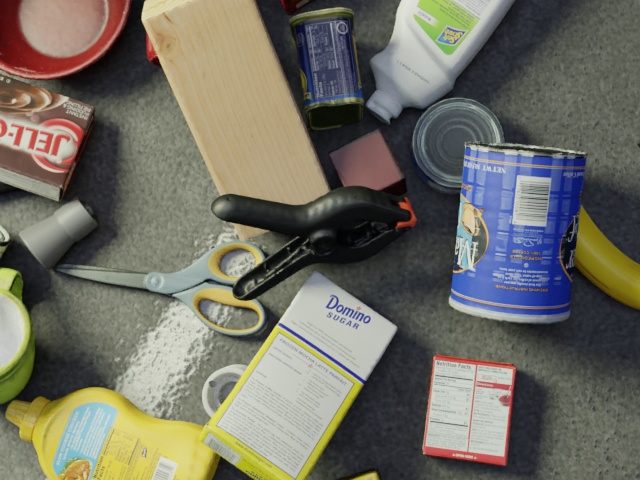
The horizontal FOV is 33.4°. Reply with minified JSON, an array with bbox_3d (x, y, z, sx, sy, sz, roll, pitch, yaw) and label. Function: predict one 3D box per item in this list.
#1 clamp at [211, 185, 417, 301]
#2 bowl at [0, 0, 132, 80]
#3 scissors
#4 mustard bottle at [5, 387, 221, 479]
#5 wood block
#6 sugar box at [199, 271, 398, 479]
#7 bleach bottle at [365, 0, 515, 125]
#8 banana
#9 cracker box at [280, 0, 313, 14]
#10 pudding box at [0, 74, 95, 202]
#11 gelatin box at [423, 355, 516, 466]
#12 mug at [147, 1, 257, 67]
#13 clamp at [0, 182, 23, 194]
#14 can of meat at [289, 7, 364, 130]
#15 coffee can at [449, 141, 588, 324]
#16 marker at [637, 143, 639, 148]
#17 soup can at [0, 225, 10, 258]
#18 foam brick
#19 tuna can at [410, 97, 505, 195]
[{"bbox_3d":[-0.006,0.001,0.906,0.171,0.120,0.039,-4,52,-8],"label":"clamp"},{"bbox_3d":[-0.249,-0.222,1.001,0.162,0.055,0.162,-1,82,4],"label":"bowl"},{"bbox_3d":[-0.135,0.024,0.982,0.202,0.016,0.096,23,84,7],"label":"scissors"},{"bbox_3d":[-0.188,0.184,0.943,0.191,0.058,0.096,20,89,6],"label":"mustard bottle"},{"bbox_3d":[-0.068,-0.117,0.910,0.091,0.090,0.206,-22,114,2],"label":"wood block"},{"bbox_3d":[-0.016,0.122,0.911,0.093,0.048,0.176,35,59,1],"label":"sugar box"},{"bbox_3d":[0.117,-0.220,0.973,0.102,0.068,0.251,35,89,8],"label":"bleach bottle"},{"bbox_3d":[0.253,0.005,0.948,0.198,0.037,0.069,39,69,7],"label":"banana"},{"bbox_3d":[-0.019,-0.348,0.993,0.164,0.072,0.214,-32,82,0],"label":"cracker box"},{"bbox_3d":[-0.273,-0.096,0.971,0.113,0.039,0.090,18,62,-7],"label":"pudding box"},{"bbox_3d":[0.131,0.149,0.940,0.073,0.030,0.089,6,83,6],"label":"gelatin box"},{"bbox_3d":[-0.107,-0.202,0.968,0.117,0.093,0.081,-2,87,30],"label":"mug"},{"bbox_3d":[-0.380,-0.063,1.000,0.210,0.036,0.164,-37,80,-5],"label":"clamp"},{"bbox_3d":[0.008,-0.150,0.952,0.057,0.102,0.084,-8,84,1],"label":"can of meat"},{"bbox_3d":[0.167,-0.009,0.904,0.103,0.102,0.140,5,99,5],"label":"coffee can"},{"bbox_3d":[0.317,-0.041,0.956,0.020,0.020,0.121,-24,82,1],"label":"marker"},{"bbox_3d":[-0.332,0.026,0.959,0.068,0.068,0.102,34,99,7],"label":"soup can"},{"bbox_3d":[0.043,-0.060,0.949,0.051,0.078,0.053,-27,81,3],"label":"foam brick"},{"bbox_3d":[0.124,-0.085,0.968,0.086,0.034,0.086,-1,83,4],"label":"tuna can"}]
